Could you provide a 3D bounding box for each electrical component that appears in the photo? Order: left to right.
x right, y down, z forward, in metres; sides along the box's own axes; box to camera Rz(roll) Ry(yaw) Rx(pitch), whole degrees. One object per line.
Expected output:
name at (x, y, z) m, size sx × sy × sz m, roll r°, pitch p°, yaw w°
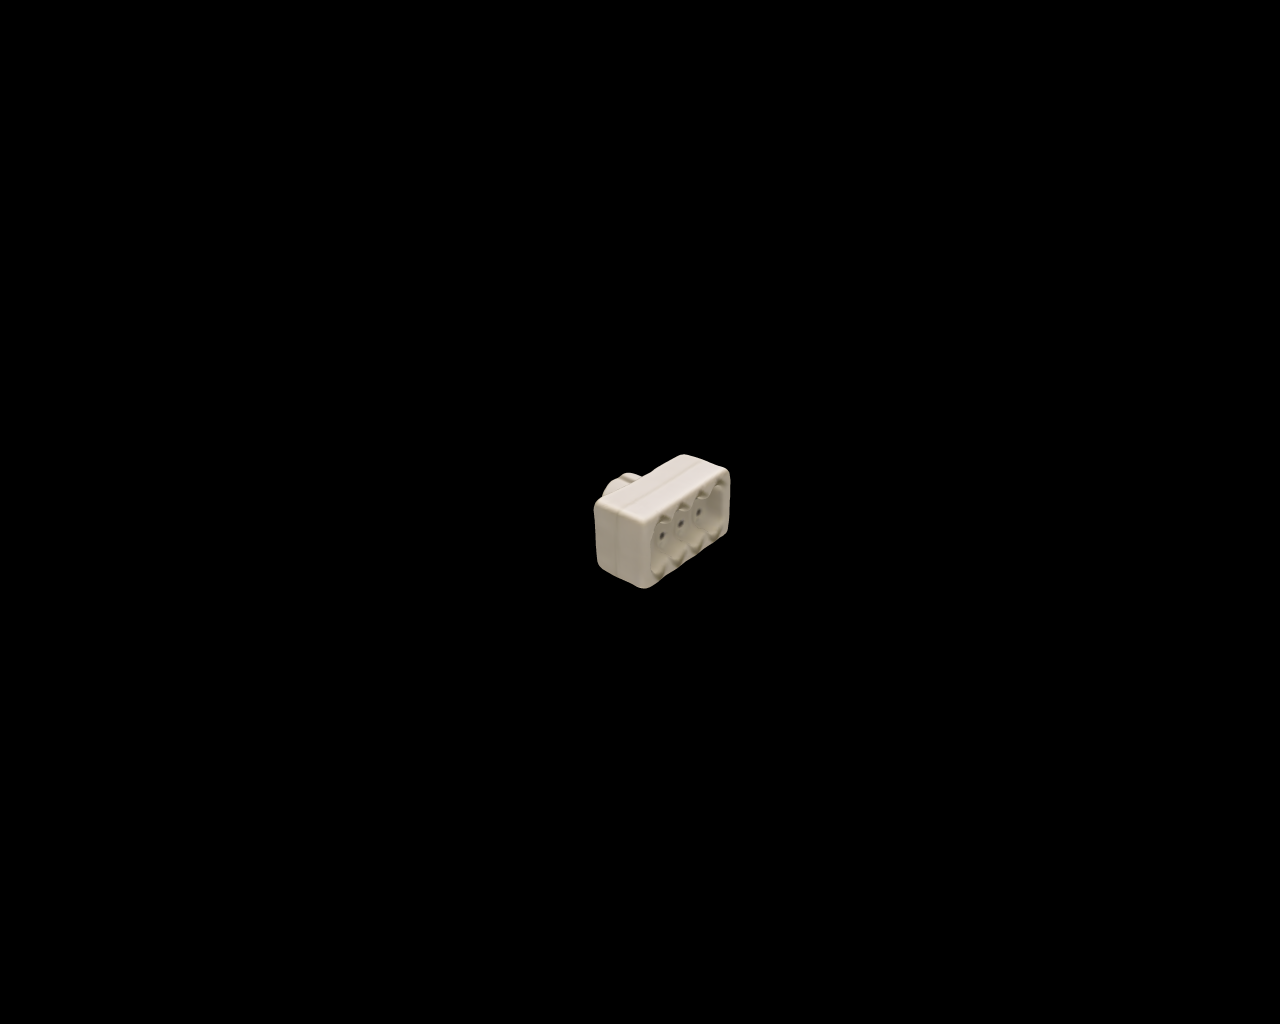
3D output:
electrical component at (0.001, -0.003, 0.650) m, size 0.076 × 0.047 × 0.083 m, roll 24°, pitch 39°, yaw 34°
